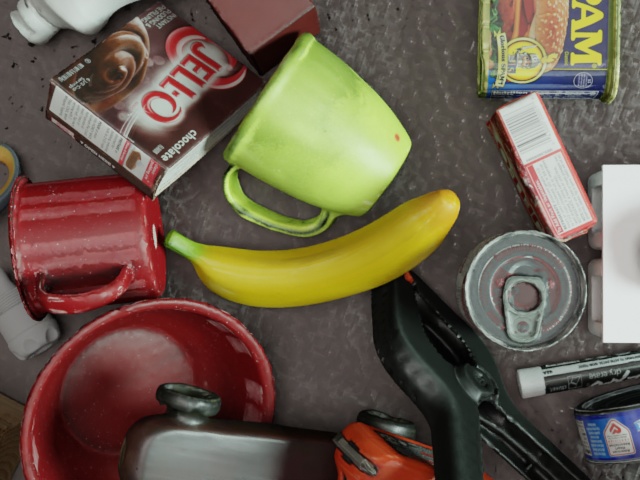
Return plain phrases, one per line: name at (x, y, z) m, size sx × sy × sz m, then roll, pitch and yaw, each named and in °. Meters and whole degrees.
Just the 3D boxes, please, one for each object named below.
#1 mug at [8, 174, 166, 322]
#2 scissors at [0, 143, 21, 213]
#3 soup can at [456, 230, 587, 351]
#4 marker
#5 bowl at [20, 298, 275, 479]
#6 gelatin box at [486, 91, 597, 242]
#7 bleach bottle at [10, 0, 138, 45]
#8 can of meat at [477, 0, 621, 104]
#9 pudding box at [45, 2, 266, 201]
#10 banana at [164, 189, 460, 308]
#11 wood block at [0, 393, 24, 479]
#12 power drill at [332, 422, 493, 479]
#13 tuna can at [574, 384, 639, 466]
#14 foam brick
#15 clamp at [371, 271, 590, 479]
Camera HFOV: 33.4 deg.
mug at (-0.143, 0.007, 0.664) m, size 0.081 × 0.117 × 0.093 m, roll -6°, pitch 119°, yaw -1°
scissors at (-0.236, 0.010, 0.677) m, size 0.096 × 0.016 × 0.202 m, roll -7°, pitch 61°, yaw -9°
soup can at (0.118, 0.030, 0.644) m, size 0.068 × 0.102 × 0.068 m, roll 0°, pitch 88°, yaw 4°
marker at (0.187, 0.082, 0.680) m, size 0.121 × 0.020 × 0.020 m, roll -10°, pitch 88°, yaw 5°
bowl at (-0.111, 0.105, 0.665) m, size 0.161 × 0.055 × 0.162 m, roll -9°, pitch 110°, yaw -26°
gelatin box at (0.135, -0.042, 0.659) m, size 0.030 × 0.073 × 0.089 m, roll -25°, pitch 88°, yaw 4°
bleach bottle at (-0.093, -0.202, 0.666) m, size 0.251 × 0.068 × 0.102 m, roll -35°, pitch 71°, yaw 18°
can of meat at (0.142, -0.138, 0.669) m, size 0.084 × 0.057 × 0.102 m, roll 1°, pitch 89°, yaw 7°
pudding box at (-0.102, -0.089, 0.667) m, size 0.090 × 0.039 × 0.113 m, roll 37°, pitch 51°, yaw 5°
banana at (0.000, 0.011, 0.664) m, size 0.198 × 0.069 × 0.037 m, roll -9°, pitch 53°, yaw 23°
wood block at (-0.301, 0.110, 0.685) m, size 0.206 × 0.090 × 0.091 m, roll 26°, pitch 91°, yaw 5°
power drill at (0.036, 0.215, 0.638) m, size 0.184 × 0.057 × 0.187 m, roll 25°, pitch 92°, yaw -31°
tuna can at (0.199, 0.108, 0.646) m, size 0.086 × 0.086 × 0.034 m, roll -15°, pitch 86°, yaw 4°
foam brick at (-0.036, -0.144, 0.673) m, size 0.051 × 0.078 × 0.053 m, roll -35°, pitch 87°, yaw 1°
clamp at (0.081, 0.097, 0.628) m, size 0.036 × 0.164 × 0.210 m, roll -47°, pitch 61°, yaw 26°
